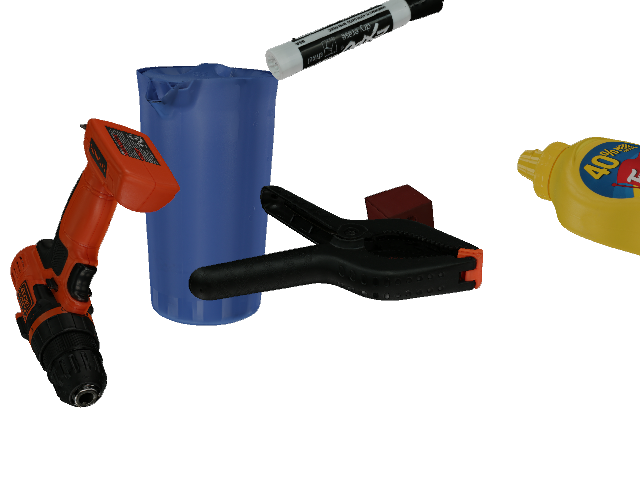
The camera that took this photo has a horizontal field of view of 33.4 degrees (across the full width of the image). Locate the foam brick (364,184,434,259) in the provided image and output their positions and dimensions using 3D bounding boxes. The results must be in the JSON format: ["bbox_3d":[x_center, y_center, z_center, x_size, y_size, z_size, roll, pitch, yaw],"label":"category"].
[{"bbox_3d":[0.083,-0.009,1.092,0.053,0.078,0.051,-20,31,-18],"label":"foam brick"}]

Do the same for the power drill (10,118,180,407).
[{"bbox_3d":[-0.181,0.013,0.841,0.057,0.188,0.185,16,25,-39],"label":"power drill"}]

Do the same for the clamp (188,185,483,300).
[{"bbox_3d":[0.020,0.004,0.823,0.210,0.036,0.164,4,30,10],"label":"clamp"}]

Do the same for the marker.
[{"bbox_3d":[0.023,-0.126,0.638,0.121,0.020,0.020,-27,9,-19],"label":"marker"}]

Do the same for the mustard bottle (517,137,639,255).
[{"bbox_3d":[0.213,-0.026,0.695,0.192,0.058,0.096,22,41,38],"label":"mustard bottle"}]

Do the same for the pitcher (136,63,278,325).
[{"bbox_3d":[-0.103,-0.049,1.035,0.149,0.243,0.145,-2,15,-17],"label":"pitcher"}]
